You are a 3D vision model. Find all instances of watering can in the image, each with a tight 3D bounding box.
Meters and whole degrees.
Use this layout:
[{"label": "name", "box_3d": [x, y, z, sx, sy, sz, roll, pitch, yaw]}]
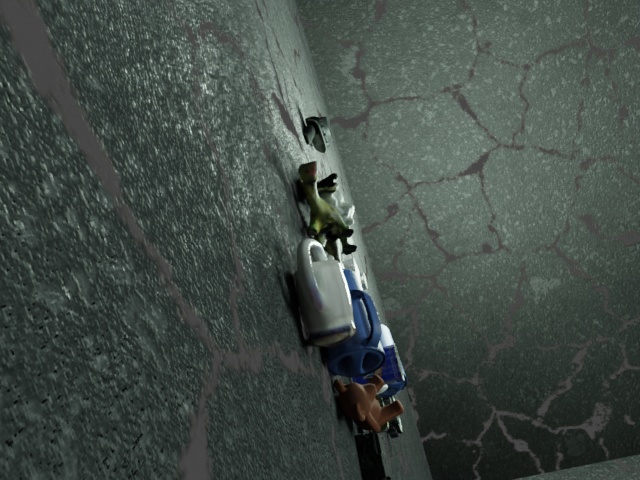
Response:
[{"label": "watering can", "box_3d": [0.014, 0.110, 1.096, 0.346, 0.104, 0.226, 28, 48, -77]}]

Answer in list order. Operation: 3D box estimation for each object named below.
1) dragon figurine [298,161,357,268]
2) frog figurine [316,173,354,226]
[{"label": "dragon figurine", "box_3d": [0.004, -0.073, 1.441, 0.402, 0.122, 0.248, 78, -7, -60]}, {"label": "frog figurine", "box_3d": [0.039, -0.110, 1.616, 0.139, 0.123, 0.156, -127, -166, -62]}]
